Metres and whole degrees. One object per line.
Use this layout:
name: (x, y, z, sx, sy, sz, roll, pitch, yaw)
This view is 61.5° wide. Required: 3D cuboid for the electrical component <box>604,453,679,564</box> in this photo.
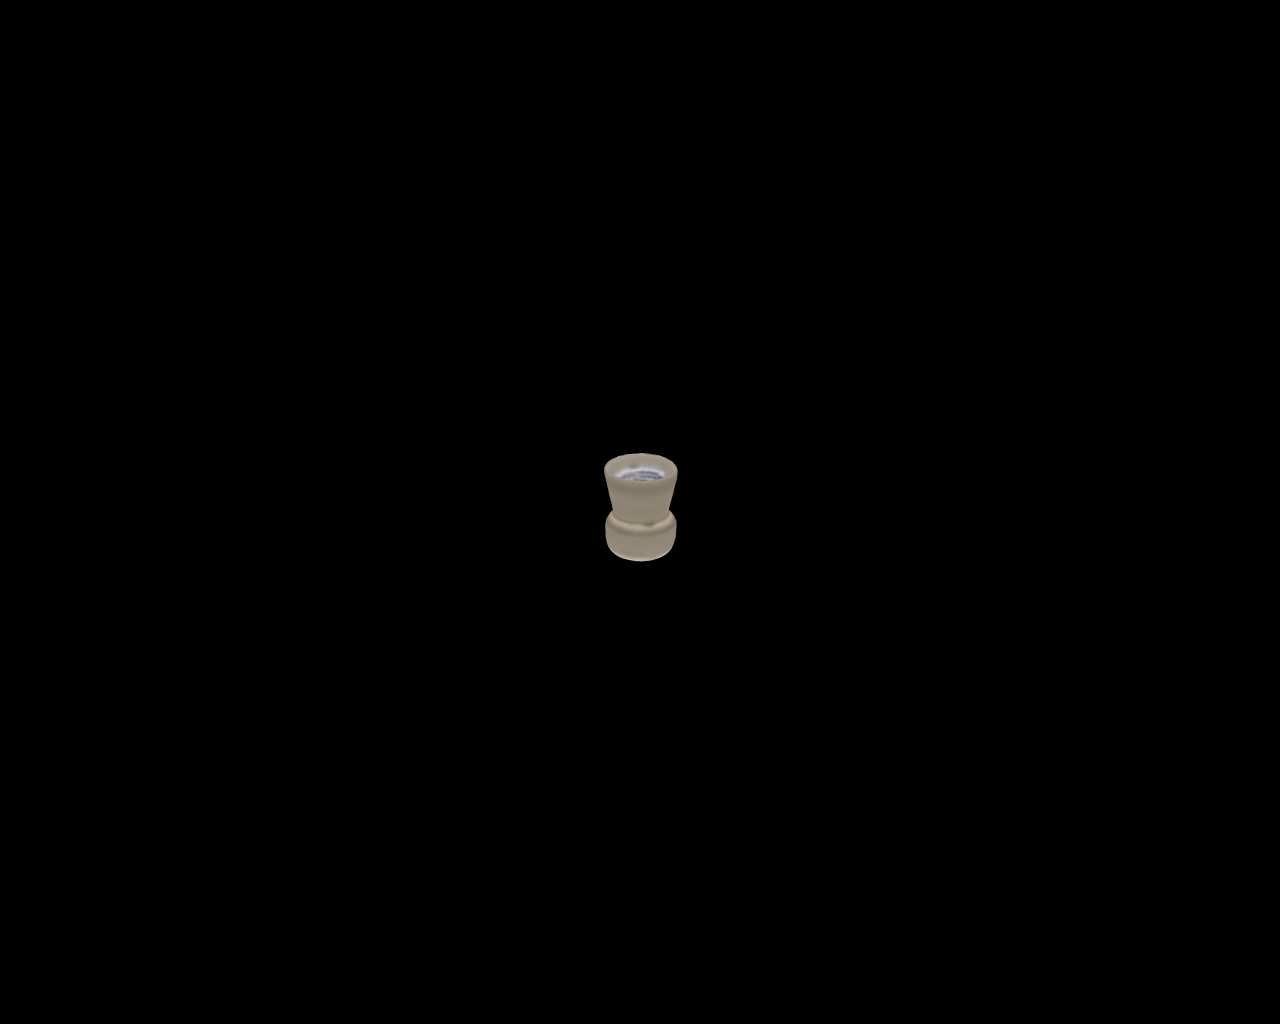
electrical component: (0.001, -0.003, 0.650, 0.045, 0.055, 0.045, 0, 26, 0)
